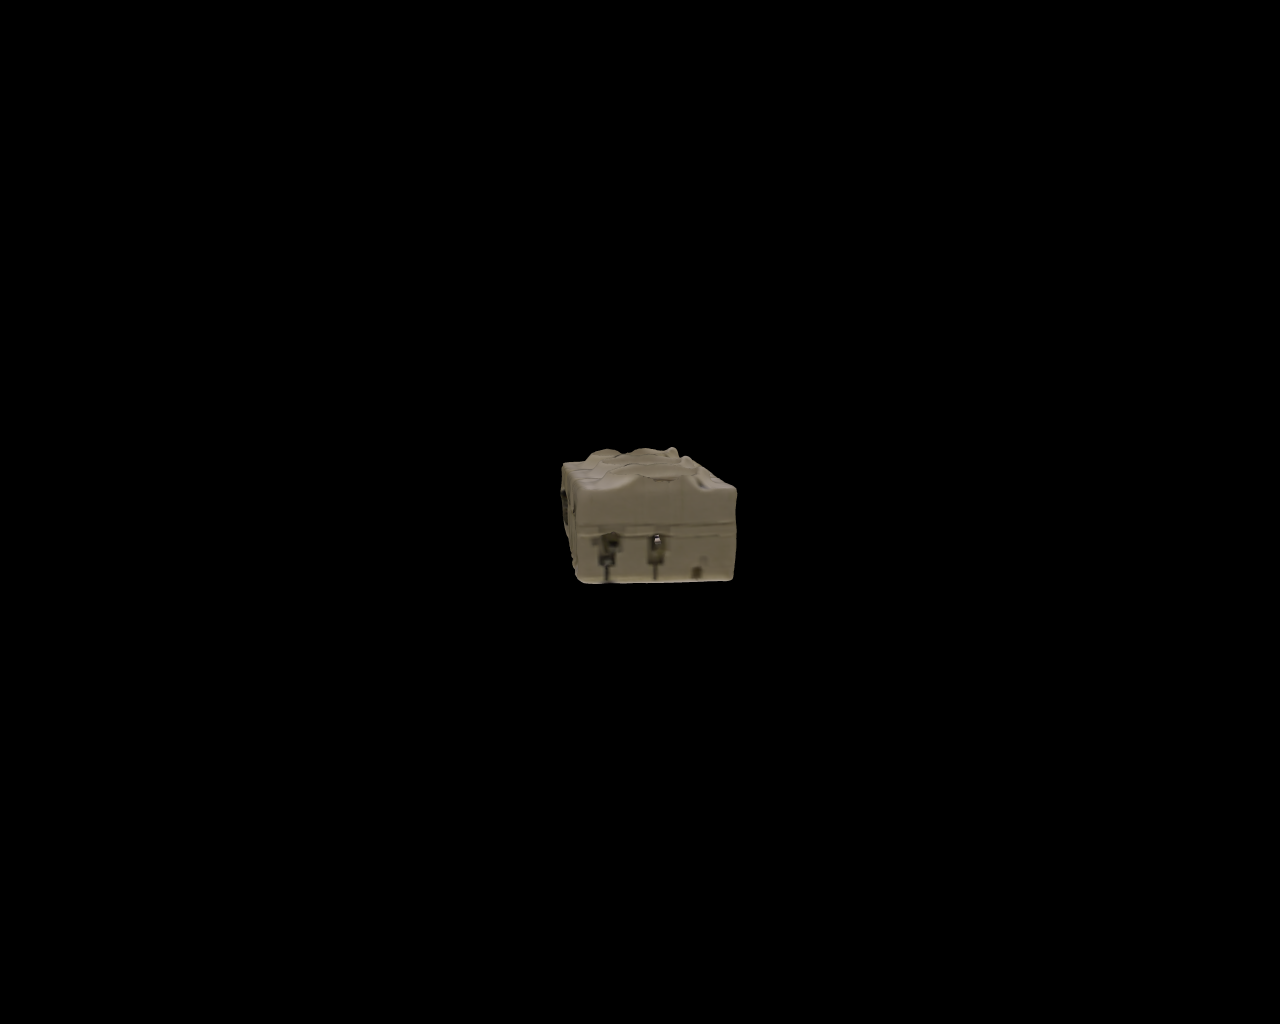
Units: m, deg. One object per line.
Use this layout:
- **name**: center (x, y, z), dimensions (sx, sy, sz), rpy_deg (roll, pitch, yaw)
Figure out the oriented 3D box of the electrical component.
- **electrical component**: center (0.001, -0.003, 0.650), dimensions (0.089, 0.061, 0.150), rpy_deg (-1, 9, -7)
